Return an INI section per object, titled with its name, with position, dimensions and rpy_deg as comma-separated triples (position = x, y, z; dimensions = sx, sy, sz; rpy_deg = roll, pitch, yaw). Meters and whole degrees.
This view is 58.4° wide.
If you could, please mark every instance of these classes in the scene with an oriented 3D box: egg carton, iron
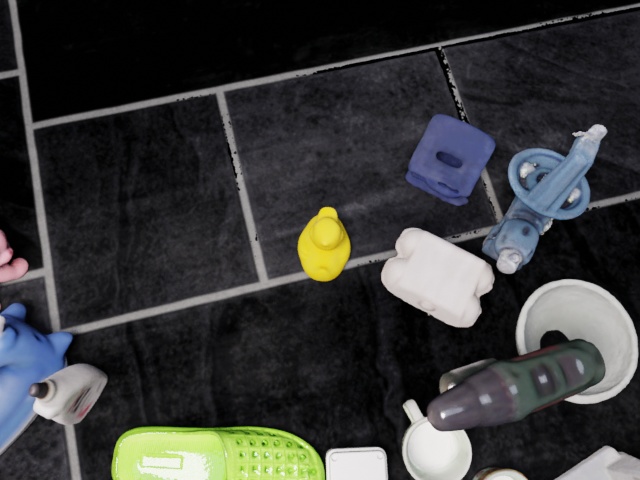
[egg carton]
position = 0.167, 0.054, 0.818
dimensions = 0.150, 0.069, 0.107
rpy_deg = 26, 74, 5
[iron]
position = -0.431, 0.203, 0.705
dimensions = 0.118, 0.141, 0.258
rpy_deg = 28, 74, 5

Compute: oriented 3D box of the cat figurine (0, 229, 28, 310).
[cat figurine]
position = -0.456, 0.033, 0.765
dimensions = 0.067, 0.118, 0.128
rpy_deg = 25, 74, 5

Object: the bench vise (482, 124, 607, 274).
[bench vise]
position = 0.315, -0.051, 0.777
dimensions = 0.121, 0.220, 0.207
rpy_deg = 12, 74, 1

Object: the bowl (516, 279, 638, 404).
[bowl]
position = 0.344, 0.143, 0.799
dimensions = 0.167, 0.075, 0.167
rpy_deg = 1, 74, -3

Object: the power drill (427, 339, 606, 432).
[power drill]
position = 0.220, 0.186, 0.710
dimensions = 0.230, 0.208, 0.075
rpy_deg = -18, 75, -8

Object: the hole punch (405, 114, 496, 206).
[hole punch]
position = 0.194, -0.118, 0.858
dimensions = 0.108, 0.091, 0.101
rpy_deg = 26, 74, 5

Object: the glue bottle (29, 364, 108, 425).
[glue bottle]
position = -0.315, 0.187, 0.699
dimensions = 0.037, 0.173, 0.078
rpy_deg = 25, 74, 5

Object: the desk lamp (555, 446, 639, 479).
[desk lamp]
position = 0.411, 0.309, 0.682
dimensions = 0.203, 0.213, 0.118
rpy_deg = -28, 77, -10

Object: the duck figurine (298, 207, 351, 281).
[duck figurine]
position = 0.007, 0.003, 0.815
dimensions = 0.077, 0.086, 0.104
rpy_deg = 6, 74, -1
